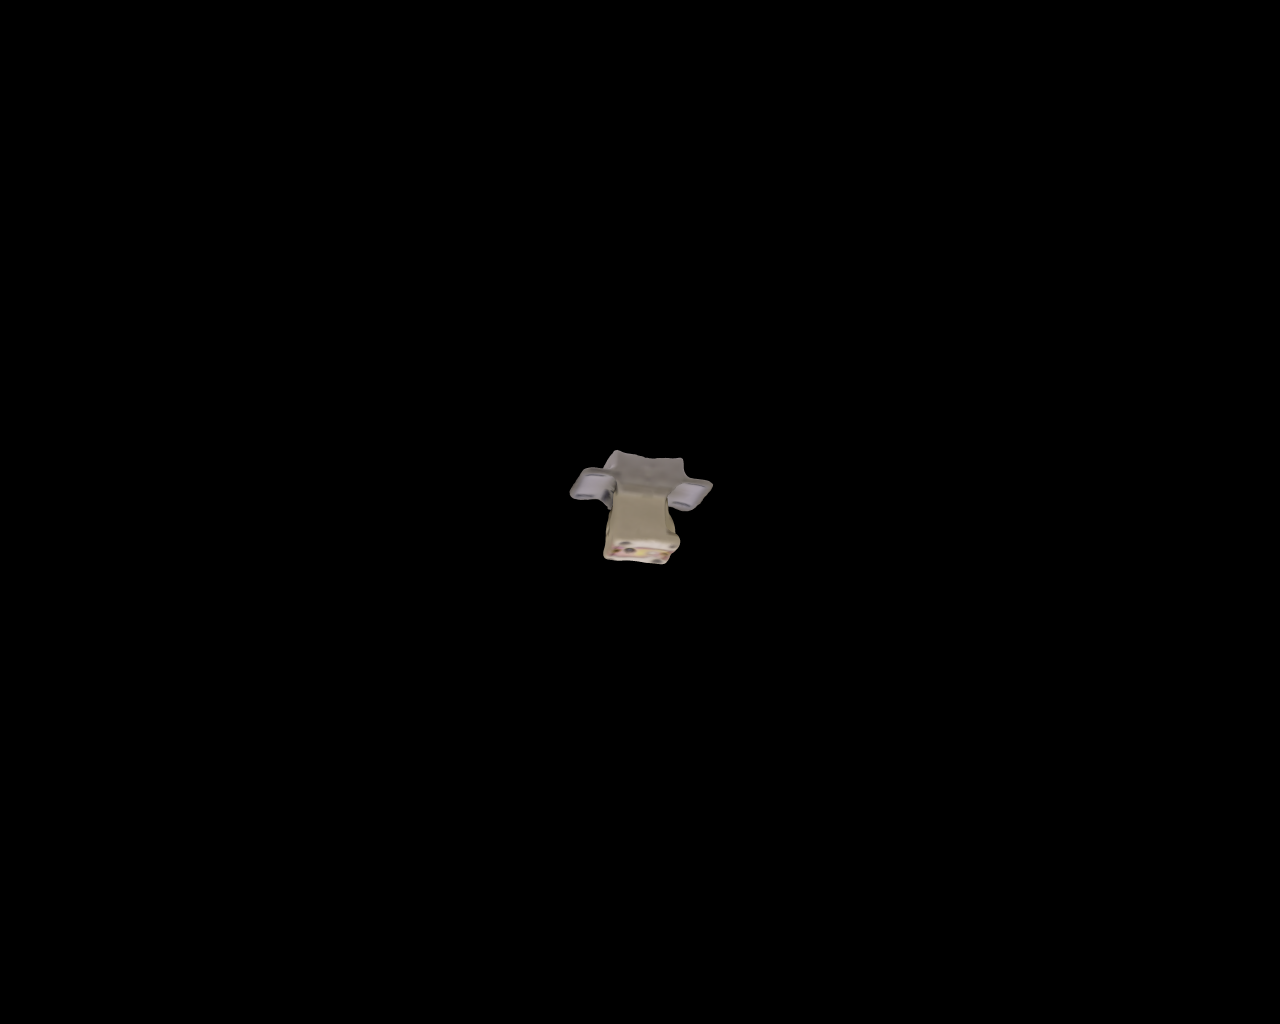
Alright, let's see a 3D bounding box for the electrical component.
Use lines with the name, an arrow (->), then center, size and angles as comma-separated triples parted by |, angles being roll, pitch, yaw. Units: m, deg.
electrical component -> 0.001, -0.003, 0.650 | 0.081, 0.064, 0.042 | 6, -24, -14
